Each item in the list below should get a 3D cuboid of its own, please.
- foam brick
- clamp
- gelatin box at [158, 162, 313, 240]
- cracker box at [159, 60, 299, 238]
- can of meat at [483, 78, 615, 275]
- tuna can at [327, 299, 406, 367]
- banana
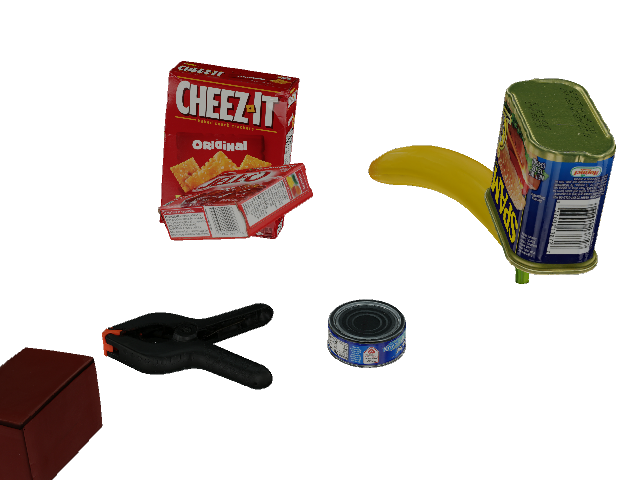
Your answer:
[{"bbox_3d":[-0.177,0.108,0.653,0.053,0.051,0.078,7,27,21],"label":"foam brick"},{"bbox_3d":[-0.123,0.095,1.047,0.171,0.039,0.120,8,26,4],"label":"clamp"},{"bbox_3d":[-0.062,-0.028,0.774,0.089,0.030,0.073,-1,24,44],"label":"gelatin box"},{"bbox_3d":[-0.124,-0.118,1.423,0.164,0.214,0.072,9,23,6],"label":"cracker box"},{"bbox_3d":[0.141,-0.042,0.660,0.057,0.084,0.102,0,35,-5],"label":"can of meat"},{"bbox_3d":[0.050,0.099,1.154,0.086,0.034,0.086,0,30,0],"label":"tuna can"},{"bbox_3d":[0.113,-0.041,0.912,0.037,0.070,0.198,5,27,-45],"label":"banana"}]
